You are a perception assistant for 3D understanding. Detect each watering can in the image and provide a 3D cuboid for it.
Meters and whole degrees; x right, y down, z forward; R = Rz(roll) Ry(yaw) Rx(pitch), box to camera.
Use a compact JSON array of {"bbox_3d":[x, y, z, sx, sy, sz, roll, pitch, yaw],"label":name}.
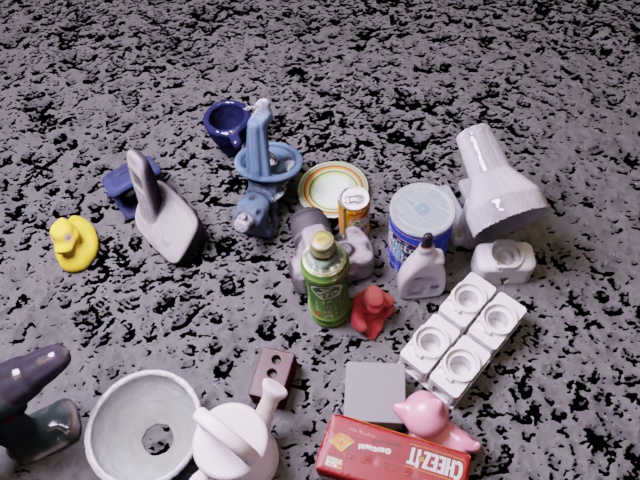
[{"bbox_3d":[-0.113,0.262,0.759,0.100,0.194,0.173,13,60,12],"label":"watering can"}]

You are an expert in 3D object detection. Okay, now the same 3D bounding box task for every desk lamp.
[{"bbox_3d":[0.263,-0.071,0.931,0.118,0.214,0.203,-17,58,-6],"label":"desk lamp"}]

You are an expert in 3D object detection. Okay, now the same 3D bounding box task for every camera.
[{"bbox_3d":[0.009,0.003,0.967,0.143,0.101,0.136,-14,58,-5],"label":"camera"}]

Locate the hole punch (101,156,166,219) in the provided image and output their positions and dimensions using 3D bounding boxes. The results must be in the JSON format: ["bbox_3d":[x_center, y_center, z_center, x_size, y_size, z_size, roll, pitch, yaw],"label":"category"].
[{"bbox_3d":[-0.349,-0.110,1.068,0.109,0.091,0.101,-32,61,-15],"label":"hole punch"}]

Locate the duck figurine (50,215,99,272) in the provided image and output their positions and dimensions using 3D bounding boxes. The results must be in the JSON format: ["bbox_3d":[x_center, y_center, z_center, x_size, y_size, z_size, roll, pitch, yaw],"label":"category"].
[{"bbox_3d":[-0.442,-0.006,1.012,0.077,0.086,0.104,-6,58,0],"label":"duck figurine"}]

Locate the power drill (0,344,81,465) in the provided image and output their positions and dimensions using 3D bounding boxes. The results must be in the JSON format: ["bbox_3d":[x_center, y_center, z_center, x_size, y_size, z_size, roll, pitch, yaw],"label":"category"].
[{"bbox_3d":[-0.418,0.235,0.787,0.230,0.208,0.075,-26,60,-12],"label":"power drill"}]

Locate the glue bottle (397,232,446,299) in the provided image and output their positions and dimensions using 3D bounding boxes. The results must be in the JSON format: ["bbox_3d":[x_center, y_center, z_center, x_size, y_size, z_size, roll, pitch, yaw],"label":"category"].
[{"bbox_3d":[0.162,0.038,0.893,0.078,0.173,0.037,-5,58,1],"label":"glue bottle"}]

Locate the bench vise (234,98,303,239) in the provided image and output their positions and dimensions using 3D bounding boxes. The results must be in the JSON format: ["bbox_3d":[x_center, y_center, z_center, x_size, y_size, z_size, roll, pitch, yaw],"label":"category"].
[{"bbox_3d":[-0.091,-0.117,0.979,0.121,0.220,0.207,-3,58,2],"label":"bench vise"}]

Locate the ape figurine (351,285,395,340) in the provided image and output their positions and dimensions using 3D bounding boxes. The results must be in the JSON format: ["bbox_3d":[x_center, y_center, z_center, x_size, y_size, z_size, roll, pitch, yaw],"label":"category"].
[{"bbox_3d":[0.082,0.104,0.905,0.078,0.092,0.076,-18,59,-7],"label":"ape figurine"}]

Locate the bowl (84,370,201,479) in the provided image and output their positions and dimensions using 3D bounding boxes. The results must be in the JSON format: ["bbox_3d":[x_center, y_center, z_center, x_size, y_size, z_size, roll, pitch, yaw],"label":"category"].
[{"bbox_3d":[-0.244,0.278,0.827,0.167,0.075,0.167,-2,58,3],"label":"bowl"}]

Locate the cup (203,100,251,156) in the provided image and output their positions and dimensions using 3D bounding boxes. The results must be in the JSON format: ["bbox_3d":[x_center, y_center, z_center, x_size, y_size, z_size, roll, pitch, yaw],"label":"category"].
[{"bbox_3d":[-0.168,-0.199,1.109,0.092,0.095,0.117,-20,59,-9],"label":"cup"}]

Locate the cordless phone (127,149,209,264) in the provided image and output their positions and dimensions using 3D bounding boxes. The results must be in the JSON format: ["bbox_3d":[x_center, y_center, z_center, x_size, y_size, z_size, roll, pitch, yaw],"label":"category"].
[{"bbox_3d":[-0.271,-0.059,0.975,0.147,0.185,0.094,38,68,24],"label":"cordless phone"}]

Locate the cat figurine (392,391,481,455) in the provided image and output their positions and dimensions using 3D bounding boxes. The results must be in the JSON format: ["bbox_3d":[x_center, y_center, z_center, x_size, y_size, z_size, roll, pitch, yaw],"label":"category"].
[{"bbox_3d":[0.164,0.256,0.789,0.127,0.118,0.067,31,65,21],"label":"cat figurine"}]

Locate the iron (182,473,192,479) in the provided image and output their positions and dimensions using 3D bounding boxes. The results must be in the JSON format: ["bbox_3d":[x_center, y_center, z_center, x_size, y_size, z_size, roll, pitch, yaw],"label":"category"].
[{"bbox_3d":[-0.183,0.411,0.701,0.118,0.141,0.258,-6,58,0],"label":"iron"}]
